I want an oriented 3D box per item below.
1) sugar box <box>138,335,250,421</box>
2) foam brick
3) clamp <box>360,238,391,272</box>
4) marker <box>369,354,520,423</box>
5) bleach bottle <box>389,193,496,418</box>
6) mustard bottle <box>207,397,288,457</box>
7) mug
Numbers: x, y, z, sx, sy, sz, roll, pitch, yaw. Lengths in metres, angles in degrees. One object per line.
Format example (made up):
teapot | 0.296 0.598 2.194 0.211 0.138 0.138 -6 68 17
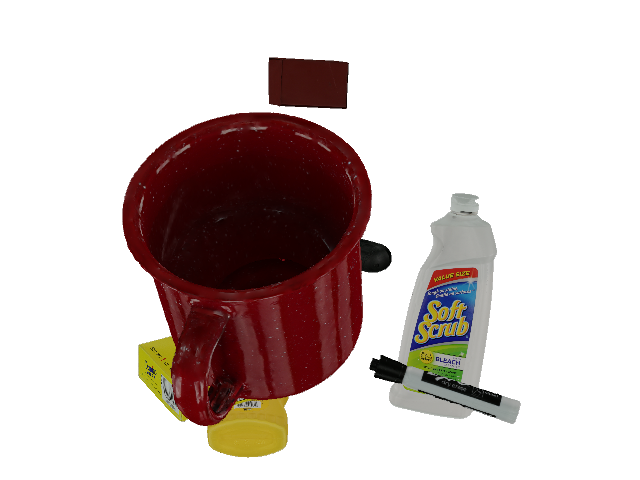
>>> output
sugar box | -0.083 0.119 1.069 0.175 0.048 0.093 -16 33 -31
foam brick | -0.014 -0.171 1.162 0.078 0.051 0.053 0 11 -17
clamp | -0.052 -0.020 0.928 0.210 0.036 0.164 -3 32 -3
marker | 0.097 0.117 0.843 0.121 0.020 0.020 18 2 6
bleach bottle | 0.142 0.071 1.212 0.103 0.251 0.068 9 14 17
mustard bottle | -0.088 0.195 1.347 0.096 0.058 0.191 -2 26 0
mug | -0.028 0.019 0.417 0.093 0.117 0.081 10 -38 13
